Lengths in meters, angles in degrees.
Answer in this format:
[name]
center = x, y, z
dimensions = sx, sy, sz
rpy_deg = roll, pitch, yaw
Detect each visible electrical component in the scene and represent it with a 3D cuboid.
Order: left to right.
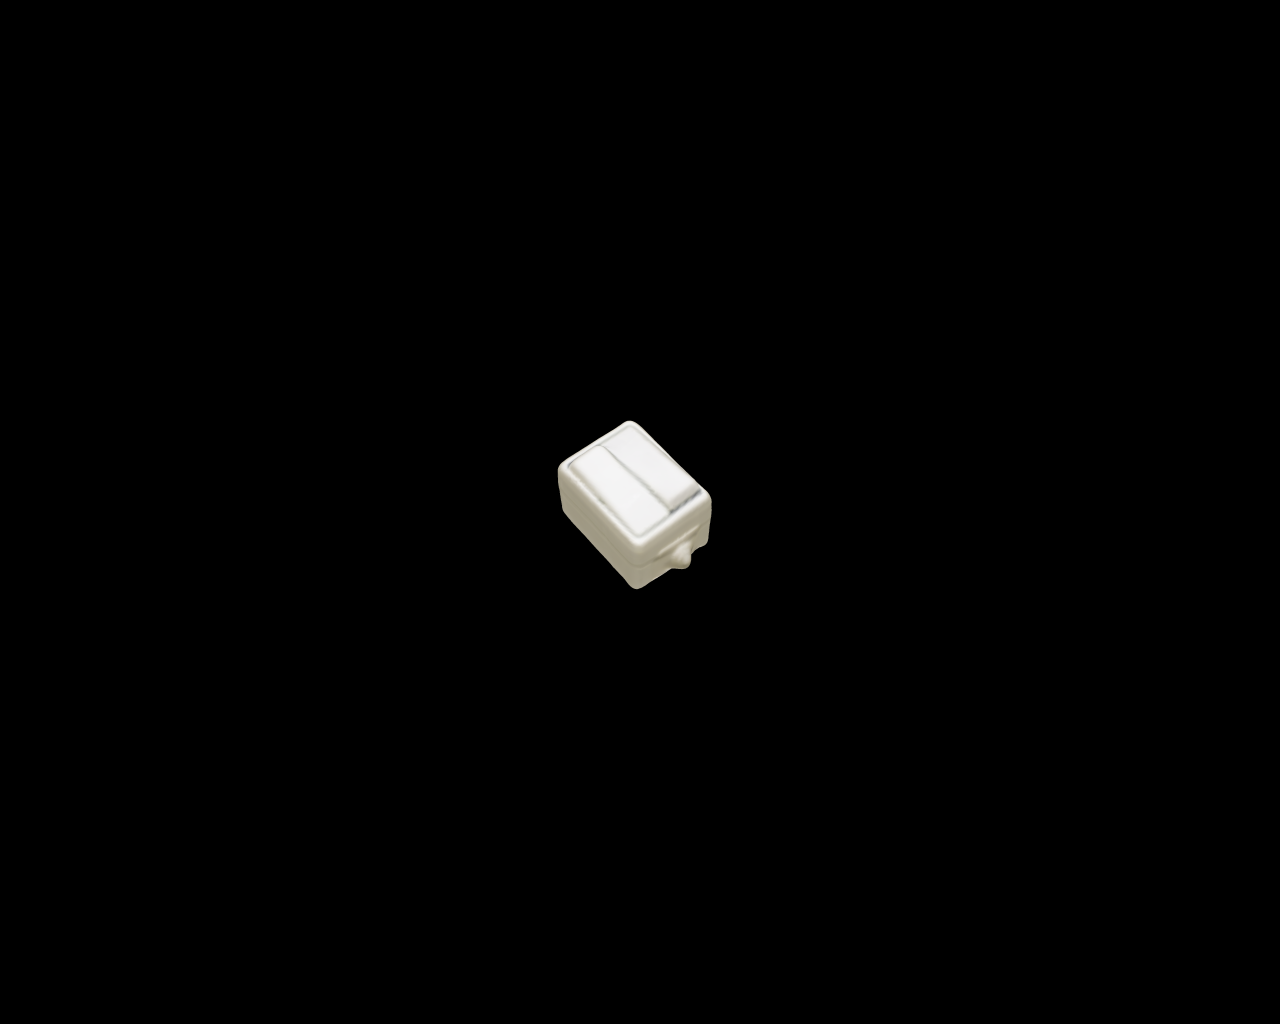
[electrical component]
center = 0.001, -0.003, 0.650
dimensions = 0.062, 0.096, 0.061
rpy_deg = -33, -28, -20
